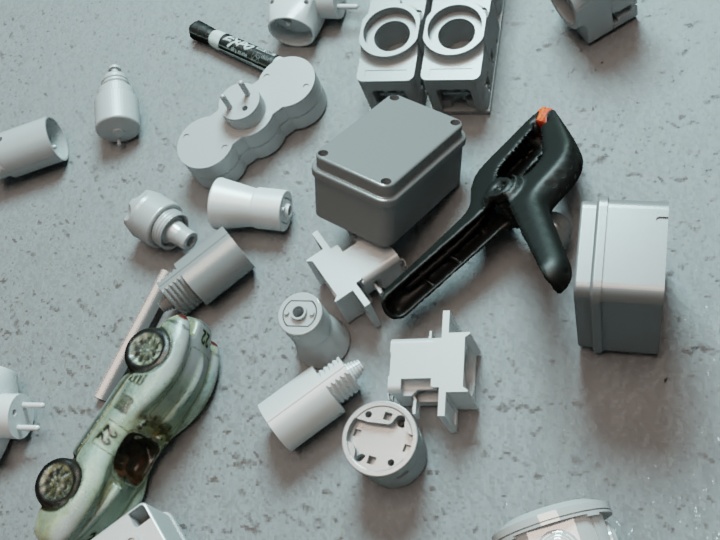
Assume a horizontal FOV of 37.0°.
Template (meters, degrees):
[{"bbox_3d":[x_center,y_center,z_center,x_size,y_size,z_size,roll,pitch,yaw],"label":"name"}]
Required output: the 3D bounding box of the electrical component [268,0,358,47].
[{"bbox_3d":[-0.037,-0.246,0.973,0.079,0.043,0.077,5,67,18],"label":"electrical component"}]

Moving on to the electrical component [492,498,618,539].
[{"bbox_3d":[0.130,0.183,0.699,0.080,0.080,0.051,-19,66,7],"label":"electrical component"}]

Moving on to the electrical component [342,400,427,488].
[{"bbox_3d":[0.020,0.128,0.776,0.055,0.047,0.055,-7,64,14],"label":"electrical component"}]

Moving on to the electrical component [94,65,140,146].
[{"bbox_3d":[-0.223,-0.154,0.986,0.040,0.040,0.078,-15,62,9],"label":"electrical component"}]

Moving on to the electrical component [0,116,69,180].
[{"bbox_3d":[-0.316,-0.109,0.990,0.081,0.043,0.043,-18,62,8],"label":"electrical component"}]

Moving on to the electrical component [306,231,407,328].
[{"bbox_3d":[0.000,0.000,0.846,0.064,0.042,0.081,-34,61,-3],"label":"electrical component"}]

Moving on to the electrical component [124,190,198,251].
[{"bbox_3d":[-0.166,-0.038,0.912,0.062,0.043,0.043,30,77,25],"label":"electrical component"}]

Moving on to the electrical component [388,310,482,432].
[{"bbox_3d":[0.054,0.075,0.794,0.064,0.042,0.081,-2,64,17],"label":"electrical component"}]

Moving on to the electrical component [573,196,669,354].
[{"bbox_3d":[0.182,0.006,0.749,0.057,0.113,0.078,3,67,15],"label":"electrical component"}]

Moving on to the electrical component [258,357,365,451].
[{"bbox_3d":[-0.031,0.095,0.809,0.081,0.043,0.043,-36,61,-2],"label":"electrical component"}]

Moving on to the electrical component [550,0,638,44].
[{"bbox_3d":[0.187,-0.234,0.874,0.056,0.089,0.050,-31,61,1],"label":"electrical component"}]

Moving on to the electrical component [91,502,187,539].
[{"bbox_3d":[-0.163,0.243,0.770,0.109,0.056,0.108,-37,61,-3],"label":"electrical component"}]

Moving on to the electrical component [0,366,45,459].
[{"bbox_3d":[-0.293,0.119,0.875,0.079,0.044,0.077,-1,65,16],"label":"electrical component"}]

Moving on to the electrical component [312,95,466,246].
[{"bbox_3d":[0.023,-0.081,0.844,0.078,0.057,0.113,27,49,26],"label":"electrical component"}]

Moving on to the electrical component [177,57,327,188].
[{"bbox_3d":[-0.098,-0.135,0.921,0.138,0.073,0.052,-37,61,-3],"label":"electrical component"}]

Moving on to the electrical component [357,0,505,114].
[{"bbox_3d":[0.066,-0.229,0.925,0.105,0.060,0.186,2,66,17],"label":"electrical component"}]

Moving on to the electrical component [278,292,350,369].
[{"bbox_3d":[-0.037,0.044,0.822,0.044,0.065,0.044,-7,64,14],"label":"electrical component"}]

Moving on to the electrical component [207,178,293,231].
[{"bbox_3d":[-0.089,-0.052,0.899,0.065,0.044,0.044,7,67,14],"label":"electrical component"}]

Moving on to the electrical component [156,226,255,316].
[{"bbox_3d":[-0.131,0.006,0.881,0.081,0.043,0.043,-39,61,-4],"label":"electrical component"}]
